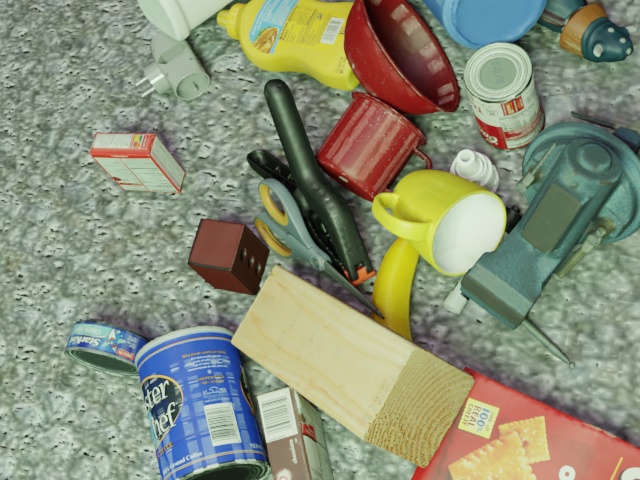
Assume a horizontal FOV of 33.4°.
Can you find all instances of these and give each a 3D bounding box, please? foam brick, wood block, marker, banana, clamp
[{"bbox_3d":[-0.092,0.018,1.090,0.051,0.078,0.053,8,72,21],"label":"foam brick"},{"bbox_3d":[0.025,0.108,0.957,0.206,0.090,0.090,28,88,50],"label":"wood block"},{"bbox_3d":[0.159,0.018,1.036,0.020,0.020,0.121,30,79,27],"label":"marker"},{"bbox_3d":[0.082,0.083,1.028,0.069,0.037,0.198,-5,66,-16],"label":"banana"},{"bbox_3d":[-0.013,-0.044,1.081,0.036,0.165,0.210,-27,82,-19],"label":"clamp"}]

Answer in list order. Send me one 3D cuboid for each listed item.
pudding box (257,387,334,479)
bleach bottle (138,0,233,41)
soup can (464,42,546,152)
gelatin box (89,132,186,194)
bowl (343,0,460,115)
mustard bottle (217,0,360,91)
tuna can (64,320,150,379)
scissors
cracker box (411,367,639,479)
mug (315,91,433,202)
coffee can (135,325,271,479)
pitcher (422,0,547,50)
[{"bbox_3d":[-0.018,0.201,0.978,0.039,0.090,0.113,-16,63,10],"label":"pudding box"},{"bbox_3d":[-0.089,-0.328,1.227,0.250,0.068,0.103,-36,41,-14],"label":"bleach bottle"},{"bbox_3d":[0.182,-0.140,1.050,0.068,0.102,0.068,-7,66,16],"label":"soup can"},{"bbox_3d":[-0.197,-0.084,1.164,0.073,0.089,0.030,3,66,20],"label":"gelatin box"},{"bbox_3d":[0.074,-0.185,1.089,0.055,0.161,0.162,-33,59,27],"label":"bowl"},{"bbox_3d":[-0.032,-0.230,1.188,0.192,0.058,0.096,17,74,24],"label":"mustard bottle"},{"bbox_3d":[-0.214,0.112,1.086,0.086,0.086,0.033,6,67,21],"label":"tuna can"},{"bbox_3d":[-0.007,0.001,1.046,0.016,0.096,0.202,-28,34,-27],"label":"scissors"},{"bbox_3d":[0.185,0.228,0.901,0.214,0.072,0.164,24,82,26],"label":"cracker box"},{"bbox_3d":[0.058,-0.085,1.081,0.117,0.093,0.081,34,86,14],"label":"mug"},{"bbox_3d":[-0.113,0.167,1.017,0.103,0.102,0.140,-22,63,9],"label":"coffee can"},{"bbox_3d":[0.127,-0.299,1.081,0.149,0.145,0.243,-32,44,11],"label":"pitcher"}]
